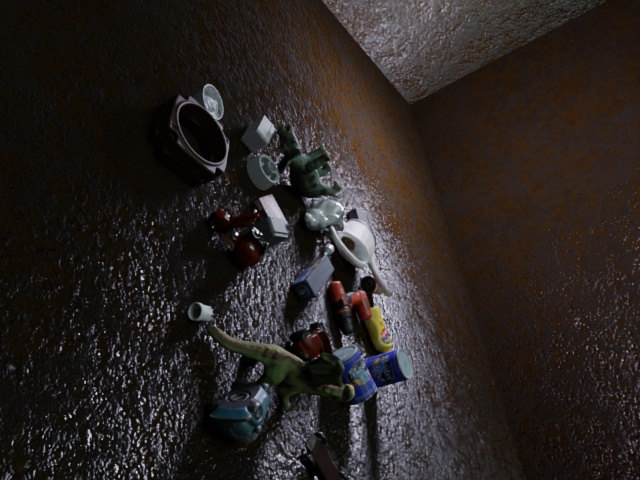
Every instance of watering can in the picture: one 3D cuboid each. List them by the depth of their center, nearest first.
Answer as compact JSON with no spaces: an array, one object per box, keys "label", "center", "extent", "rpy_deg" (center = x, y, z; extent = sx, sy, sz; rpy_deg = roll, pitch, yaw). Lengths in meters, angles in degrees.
[{"label":"watering can","center":[0.159,0.047,1.930],"extent":[0.347,0.102,0.228],"rpy_deg":[48,29,-4]}]

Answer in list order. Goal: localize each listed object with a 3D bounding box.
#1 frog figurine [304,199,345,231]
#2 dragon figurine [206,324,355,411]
[{"label":"frog figurine","center":[0.005,-0.090,1.785],"extent":[0.158,0.121,0.139],"rpy_deg":[16,21,-47]},{"label":"dragon figurine","center":[-0.056,0.290,1.205],"extent":[0.403,0.241,0.125],"rpy_deg":[47,36,-37]}]
